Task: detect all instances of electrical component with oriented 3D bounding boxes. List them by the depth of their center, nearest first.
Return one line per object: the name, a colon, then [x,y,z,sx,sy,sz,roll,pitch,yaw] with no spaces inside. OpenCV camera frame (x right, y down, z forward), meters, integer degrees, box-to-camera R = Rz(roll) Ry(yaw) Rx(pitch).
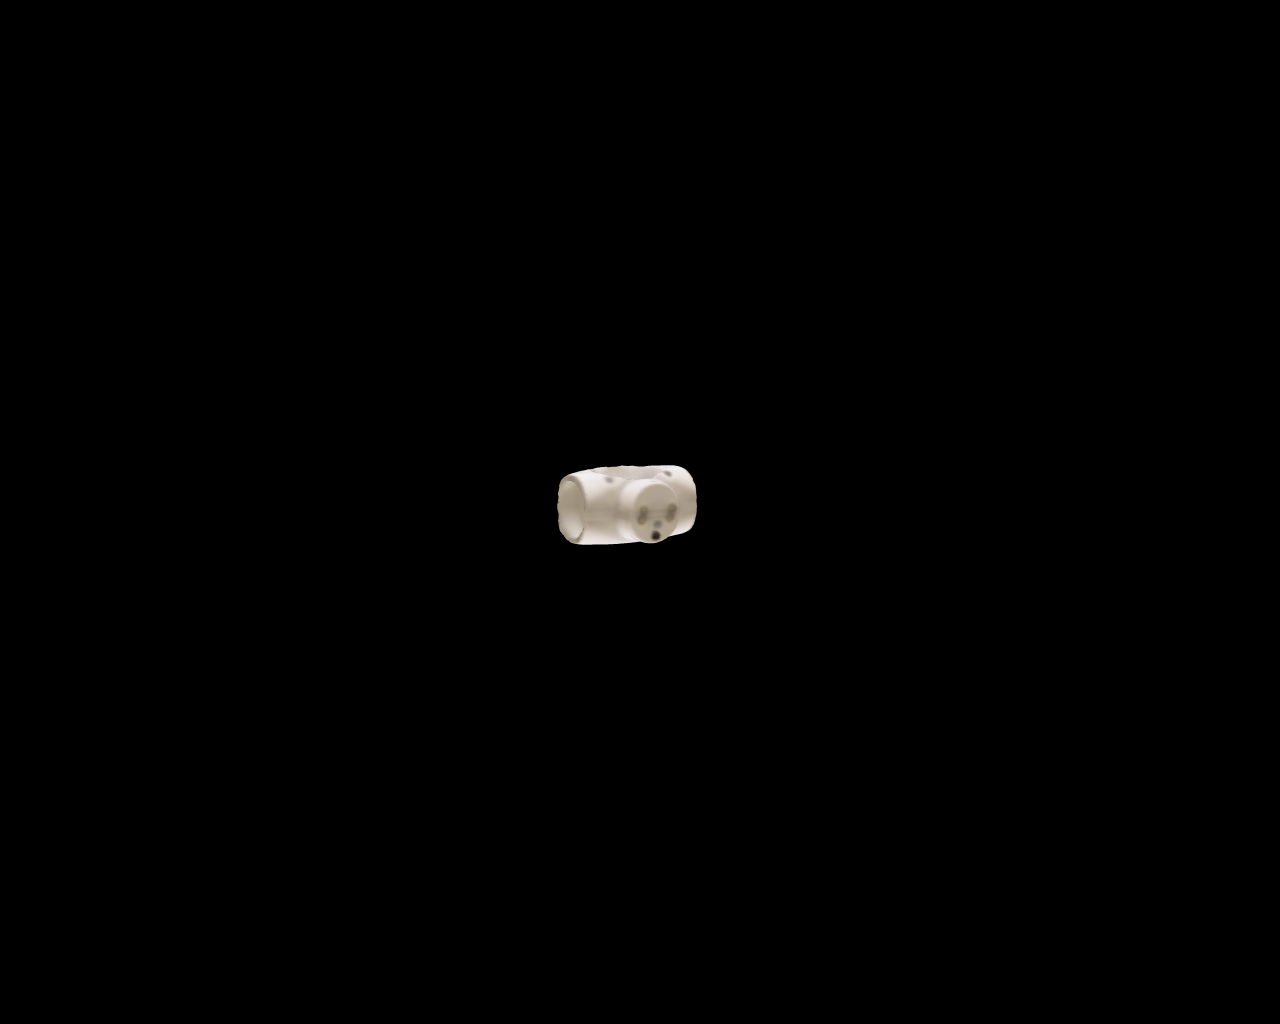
electrical component: [0.001,-0.003,0.650,0.077,0.044,0.079,-5,12,-28]
